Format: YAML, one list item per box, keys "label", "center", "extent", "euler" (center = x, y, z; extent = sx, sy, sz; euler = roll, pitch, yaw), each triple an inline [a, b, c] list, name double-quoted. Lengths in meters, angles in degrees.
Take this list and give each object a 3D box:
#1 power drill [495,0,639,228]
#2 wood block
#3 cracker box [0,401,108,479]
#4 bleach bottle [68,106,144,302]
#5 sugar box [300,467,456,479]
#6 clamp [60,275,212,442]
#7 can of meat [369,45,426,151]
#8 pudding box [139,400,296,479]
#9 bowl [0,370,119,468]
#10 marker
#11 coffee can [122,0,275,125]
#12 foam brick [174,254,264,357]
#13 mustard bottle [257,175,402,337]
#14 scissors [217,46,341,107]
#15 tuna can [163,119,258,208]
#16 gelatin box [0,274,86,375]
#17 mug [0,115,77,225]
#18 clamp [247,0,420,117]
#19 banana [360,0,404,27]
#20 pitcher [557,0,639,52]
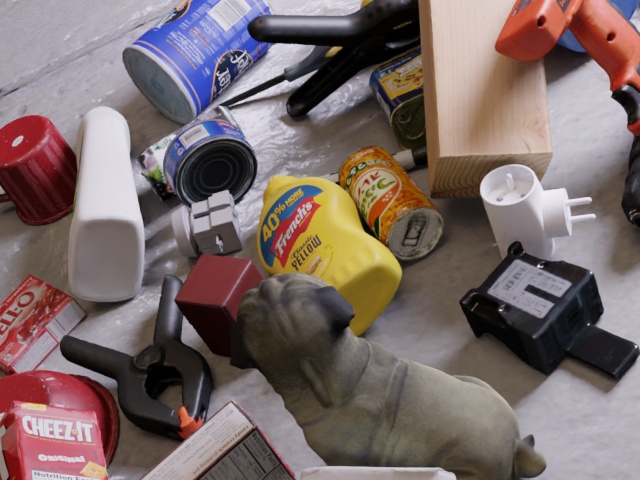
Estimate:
- label: "power drill"
  center: [0.225, -0.121, 0.829]
  extent: [0.057, 0.187, 0.184]
  euler: [-30, 26, 52]
- label: "wood block"
  center: [0.134, -0.147, 0.892]
  extent: [0.091, 0.090, 0.206]
  euler: [-2, 70, 1]
- label: "cracker box"
  center: [-0.198, 0.240, 0.708]
  extent: [0.164, 0.072, 0.214]
  euler: [-56, 36, 26]
- label: "bleach bottle"
  center: [-0.213, -0.053, 1.055]
  extent: [0.068, 0.103, 0.251]
  euler: [2, 34, -14]
- label: "sugar box"
  center: [0.031, 0.225, 0.635]
  extent: [0.093, 0.048, 0.176]
  euler: [-5, 73, 23]
- label: "clamp"
  center: [-0.134, 0.099, 0.896]
  extent: [0.120, 0.039, 0.172]
  euler: [-42, 51, -12]
- label: "can of meat"
  center: [0.103, -0.139, 0.993]
  extent: [0.102, 0.057, 0.084]
  euler: [-25, 40, 2]
- label: "pudding box"
  center: [-0.078, 0.179, 0.749]
  extent: [0.113, 0.090, 0.039]
  euler: [-41, 45, -14]
- label: "bowl"
  center: [-0.250, 0.163, 0.880]
  extent: [0.162, 0.055, 0.162]
  euler: [-14, 44, 14]
- label: "marker"
  center: [0.055, -0.066, 0.973]
  extent: [0.121, 0.020, 0.020]
  euler: [-17, 43, 12]
- label: "coffee can"
  center: [-0.126, -0.207, 1.142]
  extent: [0.103, 0.102, 0.140]
  euler: [25, 63, 41]
- label: "foam brick"
  center: [-0.073, 0.056, 0.877]
  extent: [0.053, 0.078, 0.051]
  euler: [7, 54, 32]
- label: "mustard bottle"
  center: [-0.006, 0.001, 0.905]
  extent: [0.096, 0.058, 0.192]
  euler: [-50, 39, 15]
- label: "scissors"
  center: [-0.023, -0.178, 1.087]
  extent: [0.202, 0.096, 0.016]
  euler: [-20, 83, 6]
- label: "tuna can"
  center: [-0.103, -0.069, 1.009]
  extent: [0.086, 0.086, 0.034]
  euler: [-32, 44, -5]
- label: "gelatin box"
  center: [-0.274, 0.081, 0.991]
  extent: [0.073, 0.030, 0.089]
  euler: [21, 60, 40]
- label: "mug"
  center: [-0.309, -0.073, 1.121]
  extent: [0.117, 0.081, 0.093]
  euler: [-16, 43, 13]
- label: "clamp"
  center: [0.039, -0.193, 0.998]
  extent: [0.210, 0.164, 0.036]
  euler: [-22, 67, 11]
- label: "banana"
  center: [0.094, -0.247, 1.067]
  extent: [0.037, 0.069, 0.198]
  euler: [-15, -7, -22]
- label: "pitcher"
  center: [0.195, -0.283, 1.029]
  extent: [0.144, 0.149, 0.243]
  euler: [-28, 44, -21]
